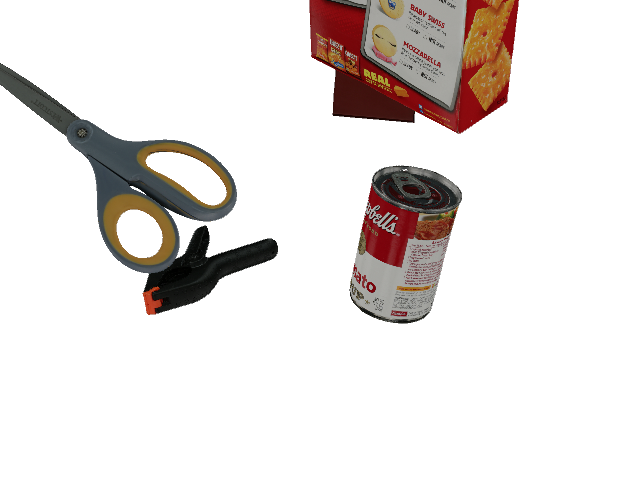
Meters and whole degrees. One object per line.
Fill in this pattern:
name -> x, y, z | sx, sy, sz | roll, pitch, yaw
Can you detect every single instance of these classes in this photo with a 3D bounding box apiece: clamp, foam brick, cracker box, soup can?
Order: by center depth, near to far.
cracker box -> 0.069, -0.210, 0.801 | 0.072, 0.214, 0.164 | -34, 51, -31
soup can -> 0.063, 0.003, 0.812 | 0.068, 0.102, 0.068 | 8, 30, -5
foam brick -> 0.051, -0.141, 0.993 | 0.078, 0.051, 0.053 | 5, 15, 3
clamp -> -0.129, 0.033, 1.210 | 0.120, 0.039, 0.171 | 0, 30, 30

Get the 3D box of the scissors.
scissors -> -0.152, -0.047, 0.674 | 0.202, 0.096, 0.016 | 21, -15, 8
